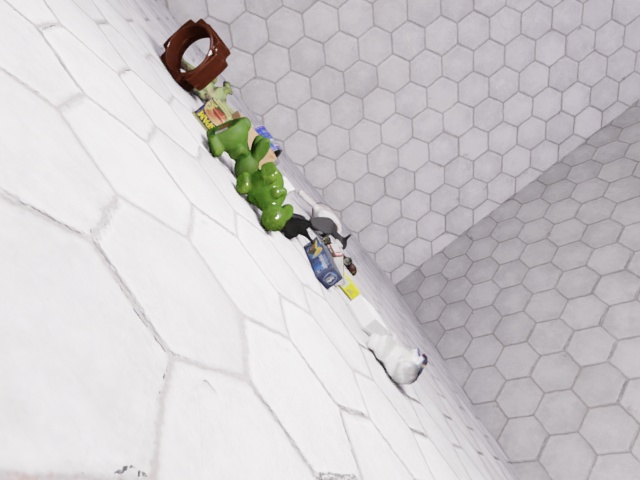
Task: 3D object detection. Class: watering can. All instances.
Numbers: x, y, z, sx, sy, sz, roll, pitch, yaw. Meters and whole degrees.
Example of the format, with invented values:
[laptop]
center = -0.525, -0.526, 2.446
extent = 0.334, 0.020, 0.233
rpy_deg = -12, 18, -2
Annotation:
[watering can]
center = 0.007, -0.119, 2.357
extent = 0.344, 0.104, 0.227
rpy_deg = 51, 5, -18

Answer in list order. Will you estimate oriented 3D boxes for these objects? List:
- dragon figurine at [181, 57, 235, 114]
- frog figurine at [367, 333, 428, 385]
[dragon figurine]
center = -0.404, -0.523, 1.862
extent = 0.411, 0.121, 0.245
rpy_deg = 49, 20, 4
[frog figurine]
center = 0.204, 0.333, 1.443
extent = 0.159, 0.121, 0.140
rpy_deg = 15, 21, -5
